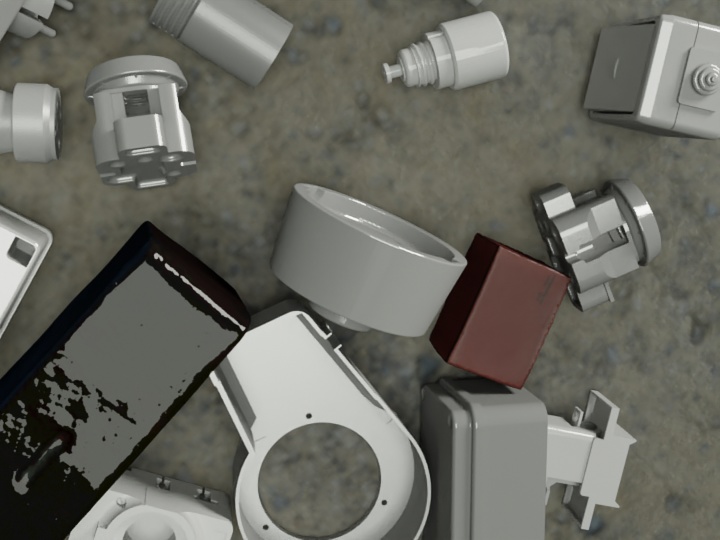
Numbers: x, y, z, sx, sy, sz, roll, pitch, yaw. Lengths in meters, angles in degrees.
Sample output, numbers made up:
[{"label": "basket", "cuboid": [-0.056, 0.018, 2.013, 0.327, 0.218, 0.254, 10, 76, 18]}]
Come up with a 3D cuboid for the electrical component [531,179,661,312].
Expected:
[{"label": "electrical component", "cuboid": [0.147, -0.021, 0.661, 0.057, 0.058, 0.078, -23, 102, -2]}]

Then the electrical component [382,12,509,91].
[{"label": "electrical component", "cuboid": [0.052, -0.126, 0.636, 0.078, 0.040, 0.040, -16, 102, -6]}]

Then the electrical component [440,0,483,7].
[{"label": "electrical component", "cuboid": [0.048, -0.178, 0.625, 0.062, 0.043, 0.043, 33, 93, -14]}]

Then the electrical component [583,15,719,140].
[{"label": "electrical component", "cuboid": [0.177, -0.113, 0.630, 0.061, 0.096, 0.061, 11, 97, -10]}]

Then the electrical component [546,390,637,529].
[{"label": "electrical component", "cuboid": [0.136, 0.119, 0.691, 0.064, 0.042, 0.081, 12, 97, -9]}]

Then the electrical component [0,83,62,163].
[{"label": "electrical component", "cuboid": [-0.197, -0.082, 0.601, 0.055, 0.045, 0.045, 1, 99, -10]}]

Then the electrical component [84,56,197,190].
[{"label": "electrical component", "cuboid": [-0.123, -0.083, 0.601, 0.058, 0.078, 0.057, -9, 80, -8]}]

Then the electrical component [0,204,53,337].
[{"label": "electrical component", "cuboid": [-0.247, 0.004, 0.601, 0.109, 0.056, 0.108, 29, 94, -13]}]

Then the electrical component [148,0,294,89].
[{"label": "electrical component", "cuboid": [-0.083, -0.143, 0.610, 0.081, 0.043, 0.043, 31, 93, -13]}]

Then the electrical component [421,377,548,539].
[{"label": "electrical component", "cuboid": [0.074, 0.128, 0.663, 0.057, 0.078, 0.113, -2, 100, -12]}]

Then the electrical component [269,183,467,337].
[{"label": "electrical component", "cuboid": [0.000, 0.000, 0.618, 0.108, 0.108, 0.060, 22, 101, -12]}]

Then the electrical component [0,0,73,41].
[{"label": "electrical component", "cuboid": [-0.193, -0.151, 0.586, 0.076, 0.047, 0.083, 21, 112, -48]}]

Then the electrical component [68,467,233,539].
[{"label": "electrical component", "cuboid": [-0.126, 0.156, 0.647, 0.089, 0.055, 0.050, 18, 96, -12]}]
